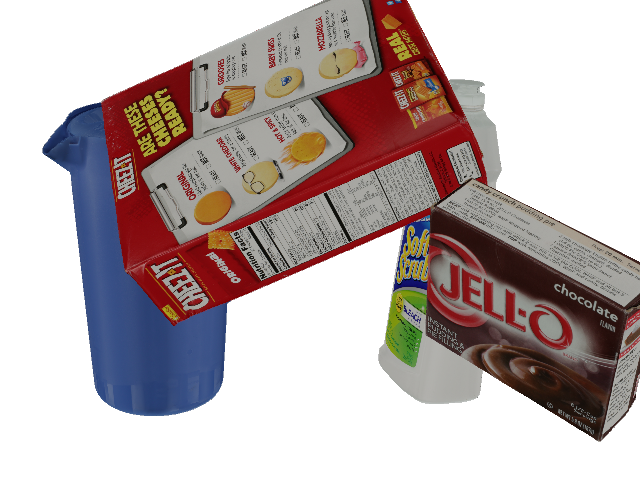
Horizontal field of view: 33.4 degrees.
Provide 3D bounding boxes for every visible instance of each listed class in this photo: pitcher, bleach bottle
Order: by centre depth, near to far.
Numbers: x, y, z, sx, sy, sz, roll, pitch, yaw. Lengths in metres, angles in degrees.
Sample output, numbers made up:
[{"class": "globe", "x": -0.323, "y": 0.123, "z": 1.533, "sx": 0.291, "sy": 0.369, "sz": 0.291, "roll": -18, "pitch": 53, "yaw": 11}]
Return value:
[{"class": "bleach bottle", "x": 0.099, "y": -0.003, "z": 0.850, "sx": 0.068, "sy": 0.251, "sz": 0.103, "roll": -2, "pitch": 18, "yaw": -19}, {"class": "pitcher", "x": -0.122, "y": 0.012, "z": 0.861, "sx": 0.149, "sy": 0.243, "sz": 0.144, "roll": 9, "pitch": 23, "yaw": 18}]

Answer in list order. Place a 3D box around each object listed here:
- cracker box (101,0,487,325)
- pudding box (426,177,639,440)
[{"class": "cracker box", "x": -0.022, "y": -0.060, "z": 0.671, "sx": 0.214, "sy": 0.164, "sz": 0.072, "roll": -24, "pitch": -44, "yaw": 6}, {"class": "pudding box", "x": 0.105, "y": 0.032, "z": 0.524, "sx": 0.114, "sy": 0.090, "sz": 0.039, "roll": 29, "pitch": 51, "yaw": 31}]
